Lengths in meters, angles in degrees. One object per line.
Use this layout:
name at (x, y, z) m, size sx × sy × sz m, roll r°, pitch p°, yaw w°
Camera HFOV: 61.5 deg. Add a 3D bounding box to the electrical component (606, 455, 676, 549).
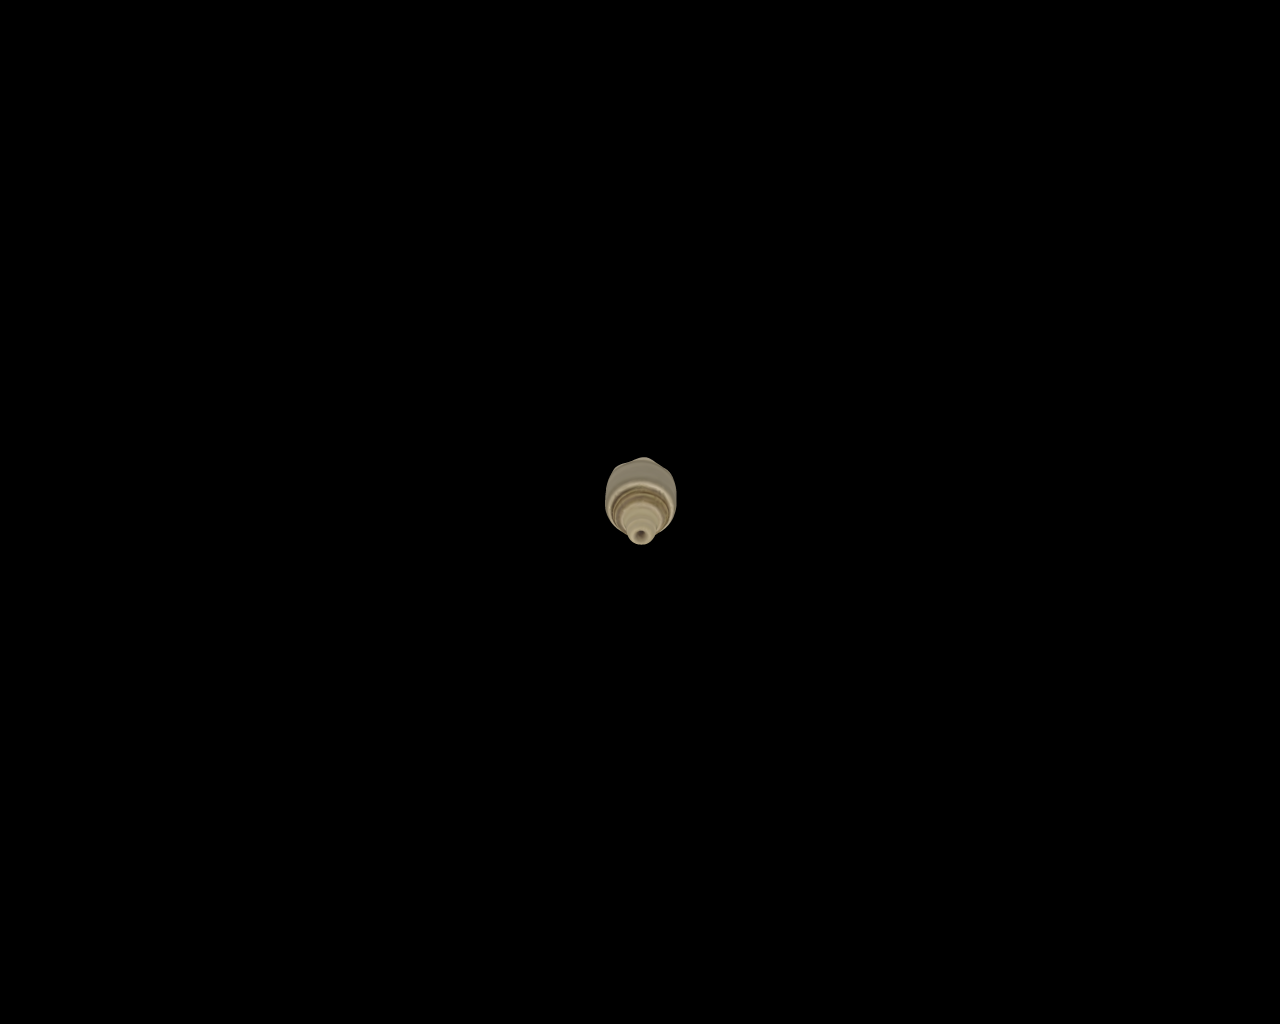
electrical component at (0.001, -0.003, 0.650) m, size 0.043 × 0.043 × 0.062 m, roll 0°, pitch 34°, yaw 0°
